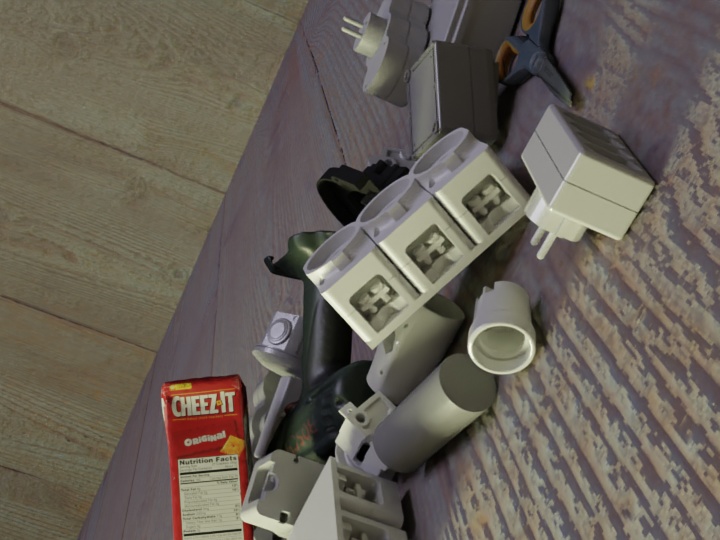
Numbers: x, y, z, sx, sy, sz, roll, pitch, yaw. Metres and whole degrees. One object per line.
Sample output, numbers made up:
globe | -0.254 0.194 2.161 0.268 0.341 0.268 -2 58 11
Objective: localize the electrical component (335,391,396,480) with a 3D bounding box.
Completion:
electrical component | 0.010 0.126 0.774 0.048 0.066 0.055 -35 -20 -39

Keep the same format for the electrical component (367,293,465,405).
electrical component | 0.039 0.049 0.800 0.079 0.043 0.077 -103 37 -66

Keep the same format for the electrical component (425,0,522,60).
electrical component | 0.092 -0.207 0.966 0.109 0.056 0.108 161 129 -73

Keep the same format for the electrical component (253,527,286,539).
electrical component | -0.051 0.224 0.850 0.055 0.066 0.048 96 -175 -55

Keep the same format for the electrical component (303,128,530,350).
electrical component | 0.037 -0.027 0.760 0.150 0.061 0.089 -42 16 1

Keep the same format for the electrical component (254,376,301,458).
electrical component | -0.059 0.147 1.026 0.076 0.047 0.083 160 130 -72

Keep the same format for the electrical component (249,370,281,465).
electrical component | -0.086 0.160 1.098 0.073 0.052 0.138 132 156 -56

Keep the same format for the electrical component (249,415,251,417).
electrical component | -0.110 0.183 1.154 0.045 0.055 0.045 -158 90 -77

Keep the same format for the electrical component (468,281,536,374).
electrical component | 0.086 0.034 0.650 0.040 0.040 0.046 -59 10 34

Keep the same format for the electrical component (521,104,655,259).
electrical component | 0.119 -0.042 0.617 0.083 0.047 0.075 -96 30 -63

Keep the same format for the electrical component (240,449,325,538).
electrical component | -0.038 0.174 0.804 0.056 0.089 0.050 138 150 -62

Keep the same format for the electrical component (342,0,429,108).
electrical component | 0.018 -0.207 0.968 0.138 0.074 0.052 -84 20 -48

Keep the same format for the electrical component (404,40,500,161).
electrical component | 0.076 -0.139 0.869 0.062 0.061 0.096 139 132 -64

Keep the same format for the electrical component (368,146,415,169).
electrical component | 0.038 -0.077 0.974 0.055 0.066 0.048 97 -175 -55

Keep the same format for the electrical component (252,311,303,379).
electrical component | -0.063 0.080 1.081 0.051 0.080 0.080 -66 12 -17

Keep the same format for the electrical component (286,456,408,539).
electrical component | -0.029 0.238 0.731 0.105 0.060 0.186 -101 35 -66
